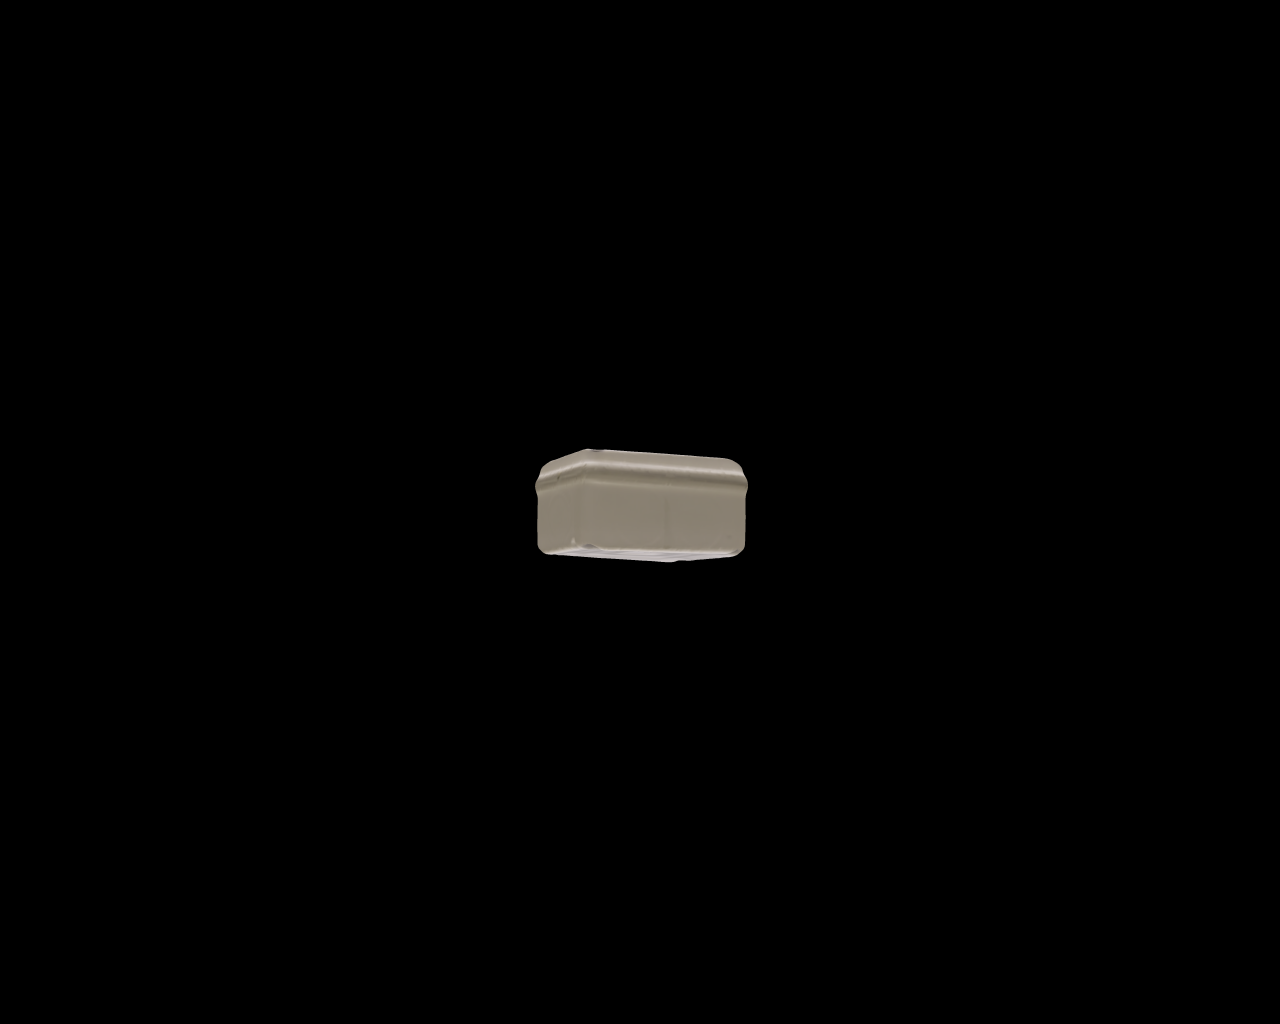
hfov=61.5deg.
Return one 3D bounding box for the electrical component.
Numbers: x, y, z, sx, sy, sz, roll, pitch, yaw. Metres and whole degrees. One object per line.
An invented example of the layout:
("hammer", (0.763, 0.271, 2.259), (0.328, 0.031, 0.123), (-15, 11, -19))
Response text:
("electrical component", (0.001, -0.003, 0.650), (0.113, 0.057, 0.078), (4, -7, -29))
